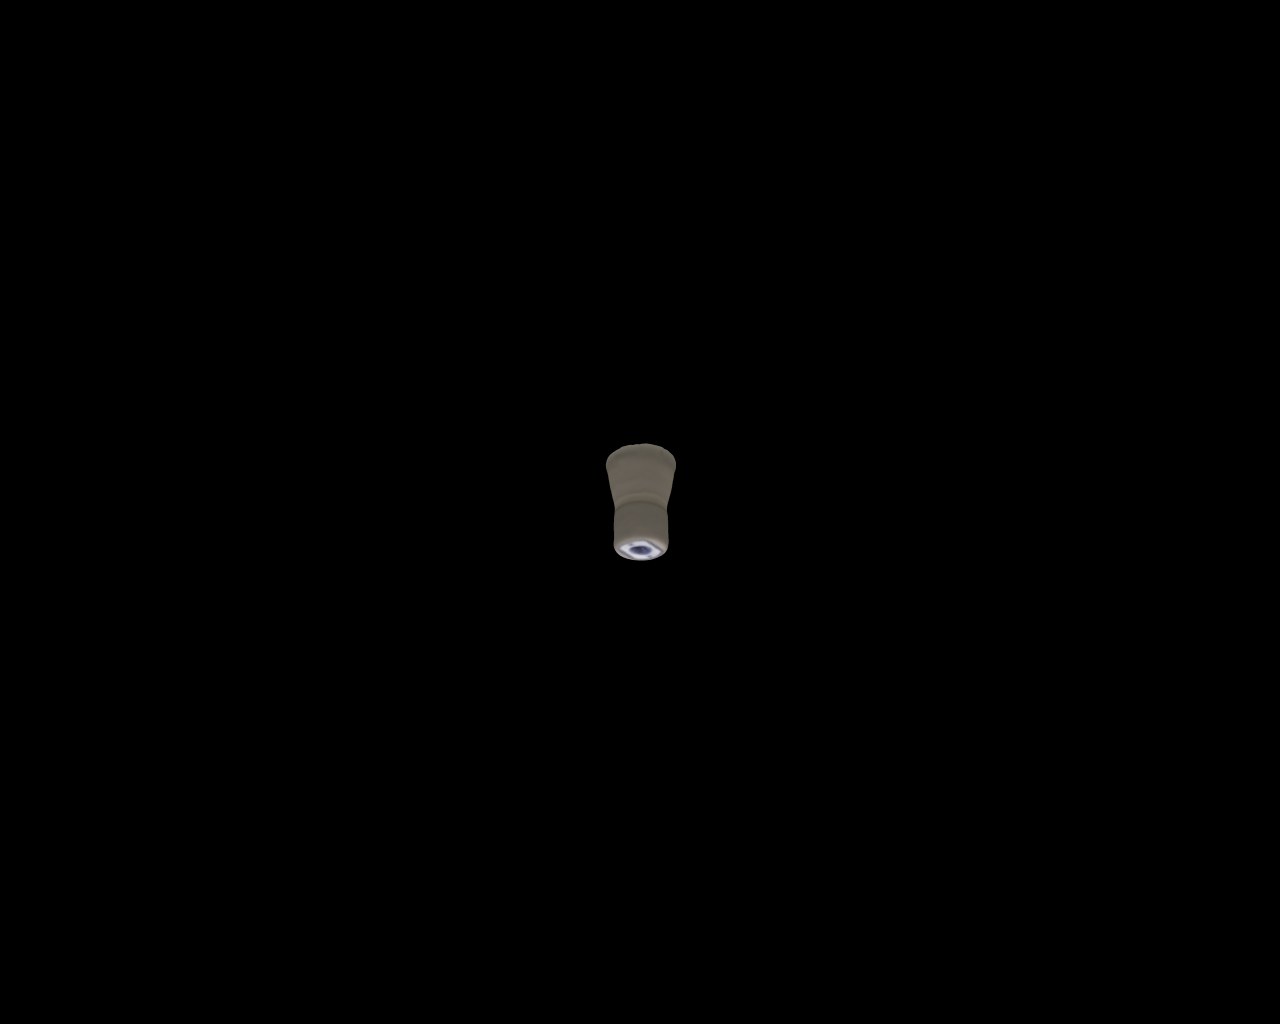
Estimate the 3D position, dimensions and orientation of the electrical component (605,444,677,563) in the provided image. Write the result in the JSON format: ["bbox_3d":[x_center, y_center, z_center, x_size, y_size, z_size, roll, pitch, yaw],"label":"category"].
[{"bbox_3d":[0.001,-0.003,0.650,0.044,0.065,0.044,0,-29,0],"label":"electrical component"}]
